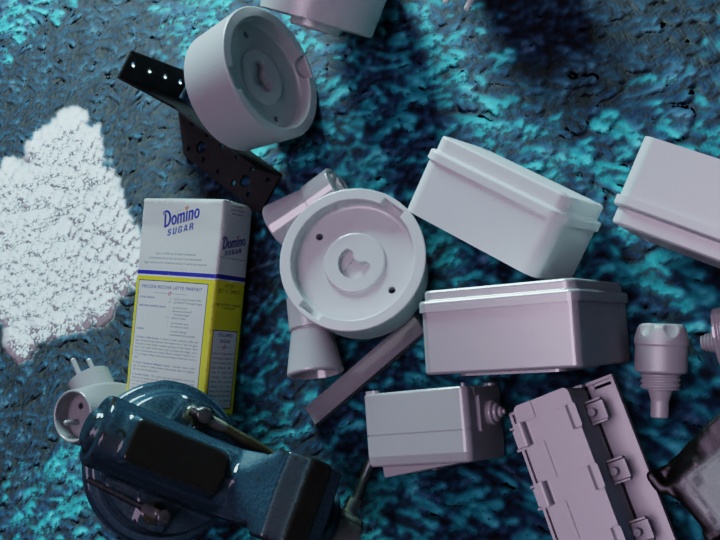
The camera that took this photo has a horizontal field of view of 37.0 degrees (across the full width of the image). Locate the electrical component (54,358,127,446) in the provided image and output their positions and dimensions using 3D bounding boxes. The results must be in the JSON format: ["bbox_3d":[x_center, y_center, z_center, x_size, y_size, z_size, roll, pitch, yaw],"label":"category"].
[{"bbox_3d":[-0.225,0.109,0.921,0.044,0.077,0.079,-39,67,22],"label":"electrical component"}]

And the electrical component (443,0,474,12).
[{"bbox_3d":[0.086,-0.231,0.791,0.077,0.044,0.079,27,98,30],"label":"electrical component"}]

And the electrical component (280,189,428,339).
[{"bbox_3d":[0.000,0.000,0.803,0.108,0.060,0.108,-3,73,11],"label":"electrical component"}]

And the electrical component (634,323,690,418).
[{"bbox_3d":[0.196,0.066,0.702,0.035,0.035,0.061,1,88,31],"label":"electrical component"}]

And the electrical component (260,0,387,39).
[{"bbox_3d":[-0.026,-0.216,0.828,0.099,0.099,0.064,22,102,30],"label":"electrical component"}]

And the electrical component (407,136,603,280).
[{"bbox_3d":[0.101,-0.043,0.744,0.113,0.078,0.057,30,103,29],"label":"electrical component"}]

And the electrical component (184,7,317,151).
[{"bbox_3d":[-0.092,-0.147,0.854,0.060,0.108,0.108,-17,76,35],"label":"electrical component"}]

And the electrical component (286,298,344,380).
[{"bbox_3d":[-0.038,0.049,0.838,0.044,0.044,0.065,-15,73,29],"label":"electrical component"}]

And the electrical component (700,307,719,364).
[{"bbox_3d":[0.253,0.041,0.665,0.081,0.043,0.043,-9,80,30],"label":"electrical component"}]

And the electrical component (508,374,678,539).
[{"bbox_3d":[0.148,0.139,0.706,0.079,0.063,0.121,-26,72,26],"label":"electrical component"}]

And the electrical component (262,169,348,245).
[{"bbox_3d":[-0.039,-0.050,0.849,0.065,0.044,0.044,-34,69,18],"label":"electrical component"}]

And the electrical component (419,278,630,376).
[{"bbox_3d":[0.111,0.039,0.712,0.109,0.109,0.056,-6,85,30],"label":"electrical component"}]

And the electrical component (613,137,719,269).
[{"bbox_3d":[0.224,-0.033,0.670,0.113,0.078,0.057,25,95,30],"label":"electrical component"}]

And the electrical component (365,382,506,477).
[{"bbox_3d":[0.059,0.113,0.761,0.096,0.062,0.061,-9,80,30],"label":"electrical component"}]
